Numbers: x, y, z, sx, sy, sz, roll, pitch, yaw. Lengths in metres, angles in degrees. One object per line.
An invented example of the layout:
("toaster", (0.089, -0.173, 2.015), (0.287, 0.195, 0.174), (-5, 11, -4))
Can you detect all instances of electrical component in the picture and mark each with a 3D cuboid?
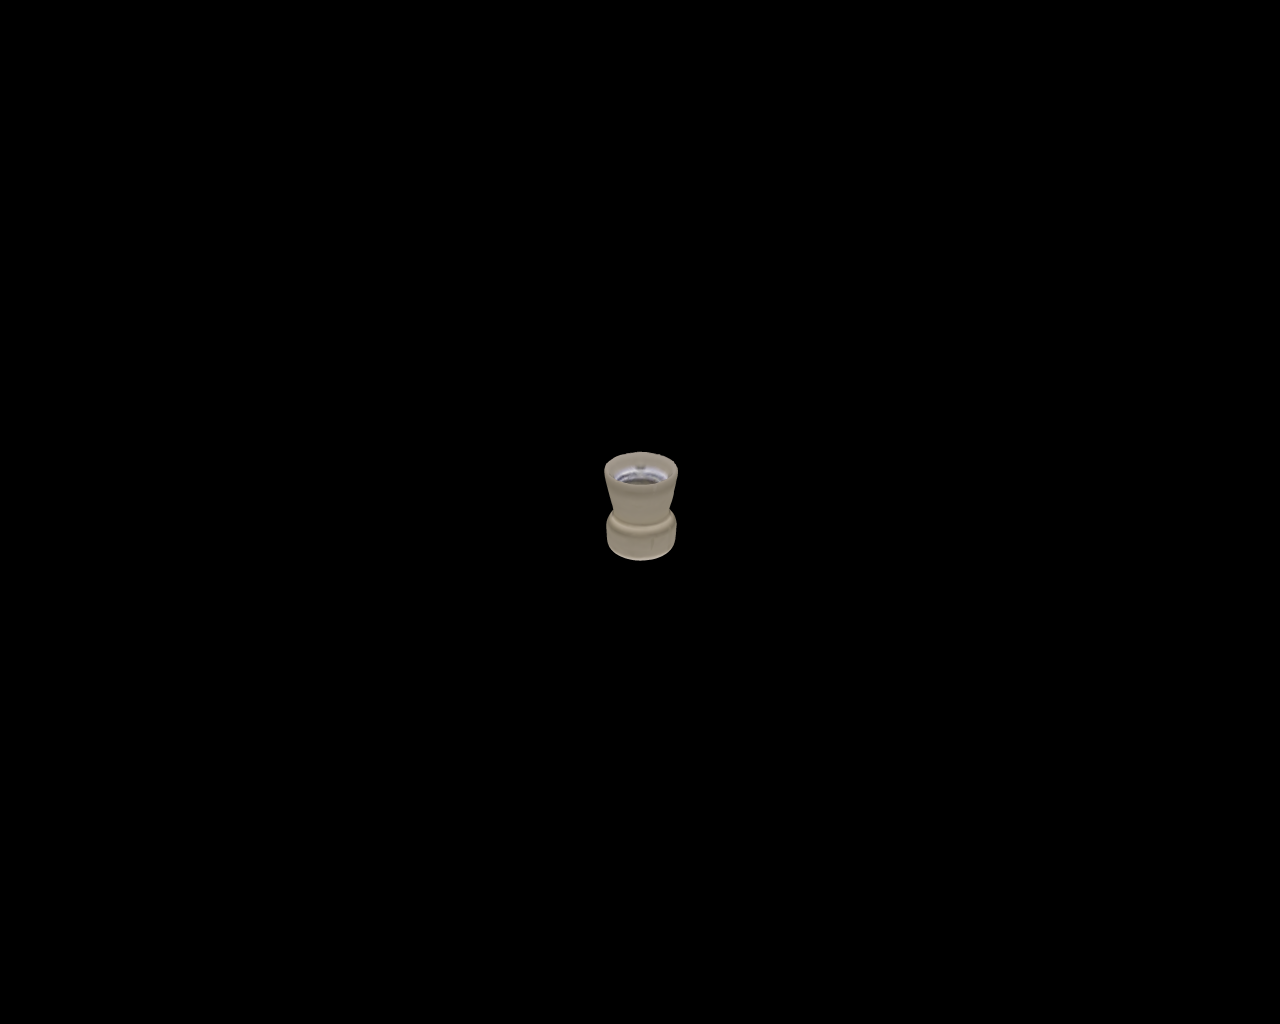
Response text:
("electrical component", (0.001, -0.003, 0.650), (0.045, 0.055, 0.045), (0, 29, 0))
